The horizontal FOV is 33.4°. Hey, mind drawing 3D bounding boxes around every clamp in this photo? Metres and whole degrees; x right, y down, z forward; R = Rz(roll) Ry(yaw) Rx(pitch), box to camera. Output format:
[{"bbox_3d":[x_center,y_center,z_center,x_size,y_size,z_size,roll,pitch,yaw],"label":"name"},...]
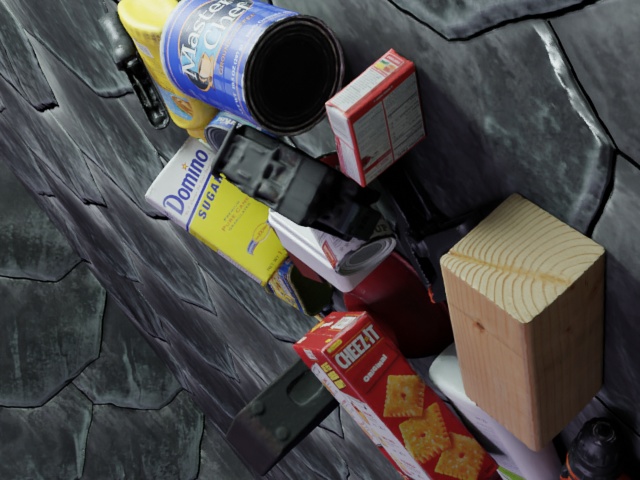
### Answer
[{"bbox_3d":[0.102,-0.003,0.951,0.165,0.036,0.210,46,166,42],"label":"clamp"},{"bbox_3d":[-0.219,-0.205,1.240,0.171,0.039,0.120,-116,7,-51],"label":"clamp"}]

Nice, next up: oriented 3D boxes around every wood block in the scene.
[{"bbox_3d":[0.169,0.074,0.872,0.091,0.090,0.206,38,160,34],"label":"wood block"}]

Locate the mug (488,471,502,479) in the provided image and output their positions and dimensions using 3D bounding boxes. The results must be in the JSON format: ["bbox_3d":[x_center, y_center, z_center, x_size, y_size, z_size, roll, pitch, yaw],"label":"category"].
[{"bbox_3d":[0.180,0.290,1.310,0.117,0.081,0.093,46,162,11],"label":"mug"}]

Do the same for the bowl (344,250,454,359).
[{"bbox_3d":[0.076,0.076,1.161,0.162,0.055,0.162,44,162,18],"label":"bowl"}]

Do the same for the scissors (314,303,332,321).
[{"bbox_3d":[-0.042,0.057,1.468,0.202,0.016,0.096,40,162,24],"label":"scissors"}]

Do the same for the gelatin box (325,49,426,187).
[{"bbox_3d":[0.045,-0.095,0.847,0.030,0.073,0.089,39,161,31],"label":"gelatin box"}]

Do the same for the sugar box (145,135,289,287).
[{"bbox_3d":[-0.108,-0.034,1.251,0.176,0.093,0.048,36,170,-2],"label":"sugar box"}]

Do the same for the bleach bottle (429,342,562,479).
[{"bbox_3d":[0.205,0.216,1.133,0.103,0.068,0.250,30,157,50],"label":"bleach bottle"}]

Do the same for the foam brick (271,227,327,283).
[{"bbox_3d":[-0.008,0.001,1.212,0.051,0.053,0.078,17,145,58],"label":"foam brick"}]

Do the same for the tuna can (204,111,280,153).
[{"bbox_3d":[-0.083,-0.107,1.169,0.086,0.033,0.086,30,160,12],"label":"tuna can"}]

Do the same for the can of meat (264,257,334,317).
[{"bbox_3d":[-0.036,0.041,1.358,0.084,0.057,0.102,30,155,42],"label":"can of meat"}]

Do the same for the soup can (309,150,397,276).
[{"bbox_3d":[0.021,-0.025,1.020,0.102,0.068,0.068,60,167,20],"label":"soup can"}]

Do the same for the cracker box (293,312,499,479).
[{"bbox_3d":[0.076,0.174,1.141,0.213,0.072,0.164,50,168,-5],"label":"cracker box"}]

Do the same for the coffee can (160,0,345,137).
[{"bbox_3d":[-0.061,-0.157,0.926,0.140,0.102,0.102,29,154,48],"label":"coffee can"}]

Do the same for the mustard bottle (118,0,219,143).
[{"bbox_3d":[-0.153,-0.180,1.176,0.096,0.058,0.191,36,158,40],"label":"mustard bottle"}]

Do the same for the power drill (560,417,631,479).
[{"bbox_3d":[0.304,0.252,0.977,0.188,0.057,0.184,43,166,27],"label":"power drill"}]
